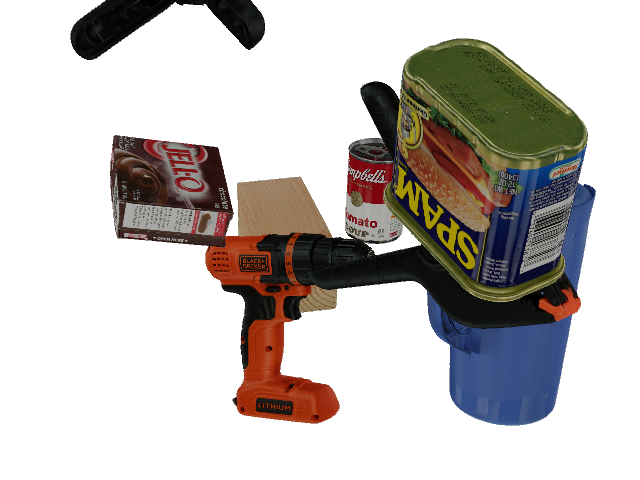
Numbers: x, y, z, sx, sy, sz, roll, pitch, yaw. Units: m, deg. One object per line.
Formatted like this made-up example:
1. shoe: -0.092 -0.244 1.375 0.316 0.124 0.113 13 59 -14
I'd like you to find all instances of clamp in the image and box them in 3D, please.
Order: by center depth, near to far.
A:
1. clamp: -0.077 -0.169 0.692 0.120 0.171 0.039 8 -43 12
2. clamp: 0.085 -0.010 0.737 0.210 0.165 0.036 24 25 34

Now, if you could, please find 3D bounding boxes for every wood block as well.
1. wood block: -0.045 0.003 1.359 0.090 0.090 0.206 -6 28 -12

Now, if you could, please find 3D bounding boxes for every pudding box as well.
1. pudding box: -0.123 -0.041 0.863 0.090 0.039 0.113 4 34 -16

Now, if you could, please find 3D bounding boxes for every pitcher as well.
1. pitcher: 0.179 0.056 1.043 0.149 0.243 0.145 5 21 8

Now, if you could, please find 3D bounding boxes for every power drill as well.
1. power drill: -0.026 0.084 1.066 0.185 0.188 0.057 1 9 30

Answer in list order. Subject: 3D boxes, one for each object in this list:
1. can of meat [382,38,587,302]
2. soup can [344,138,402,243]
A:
1. can of meat: 0.077 -0.036 0.511 0.057 0.084 0.102 -20 47 -23
2. soup can: 0.062 -0.056 1.202 0.068 0.102 0.068 2 27 -1
